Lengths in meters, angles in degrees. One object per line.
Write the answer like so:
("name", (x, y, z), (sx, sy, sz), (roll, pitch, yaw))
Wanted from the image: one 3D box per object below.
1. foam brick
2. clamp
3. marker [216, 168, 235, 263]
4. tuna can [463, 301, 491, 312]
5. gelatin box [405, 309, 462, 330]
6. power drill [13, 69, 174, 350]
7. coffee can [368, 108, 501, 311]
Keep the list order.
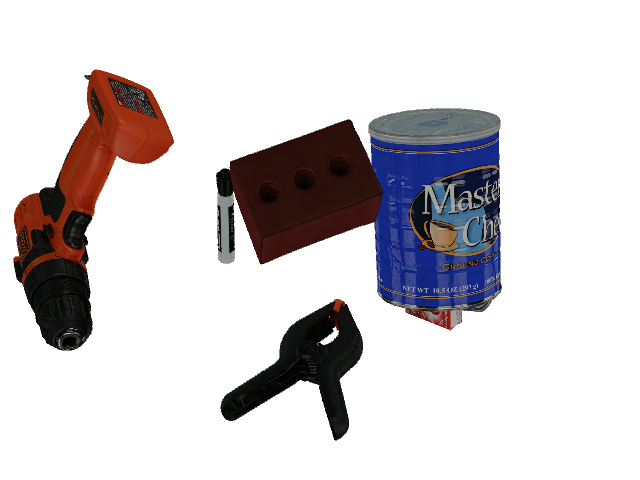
("foam brick", (-0.009, -0.028, 0.633), (0.078, 0.053, 0.051), (-21, -15, -7))
("clamp", (-0.001, 0.119, 0.986), (0.120, 0.039, 0.171), (17, 45, 25))
("marker", (-0.100, -0.026, 1.128), (0.020, 0.121, 0.020), (2, 41, -2))
("tuna can", (0.160, 0.034, 1.158), (0.034, 0.086, 0.086), (1, 1, 34))
("gelatin box", (0.143, 0.061, 1.354), (0.073, 0.089, 0.030), (20, 35, 39))
("power drill", (-0.188, -0.028, 0.857), (0.057, 0.188, 0.184), (18, 27, -36))
("coffee can", (0.093, -0.027, 0.853), (0.103, 0.140, 0.103), (-3, 18, 1))
